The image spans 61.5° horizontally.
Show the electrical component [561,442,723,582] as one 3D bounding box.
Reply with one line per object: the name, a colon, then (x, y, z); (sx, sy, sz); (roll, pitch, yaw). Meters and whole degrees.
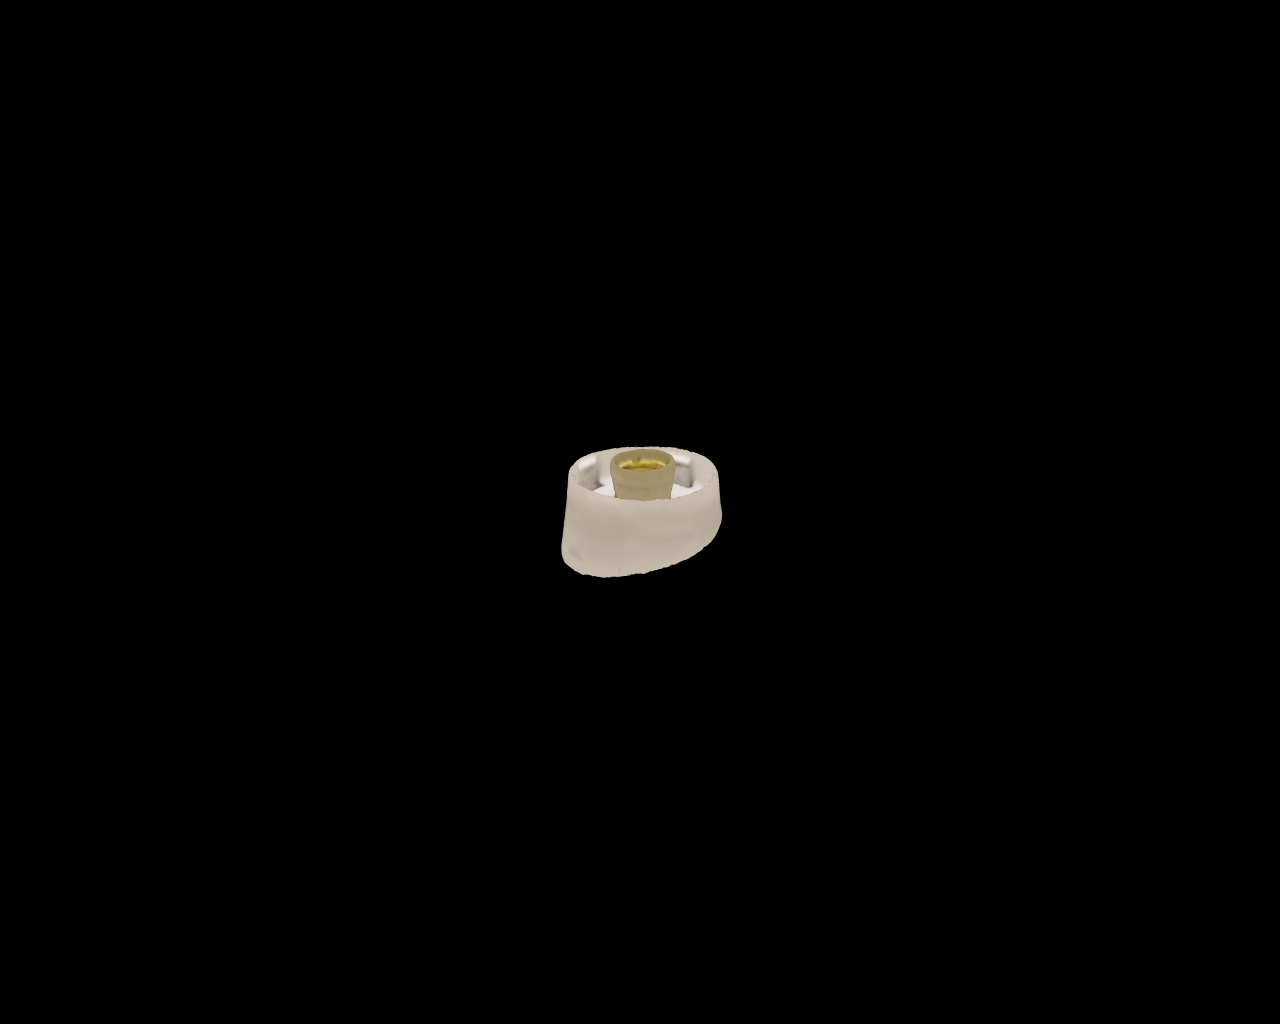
electrical component: (0.001, -0.003, 0.650); (0.099, 0.064, 0.099); (0, 24, 0)
